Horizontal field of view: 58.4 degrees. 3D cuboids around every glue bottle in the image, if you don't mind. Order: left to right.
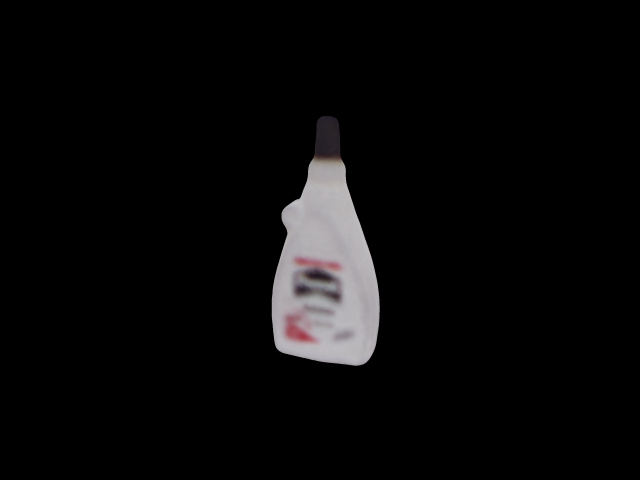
[{"bbox_3d":[0.004,0.001,0.400,0.078,0.173,0.037,5,19,15],"label":"glue bottle"}]
